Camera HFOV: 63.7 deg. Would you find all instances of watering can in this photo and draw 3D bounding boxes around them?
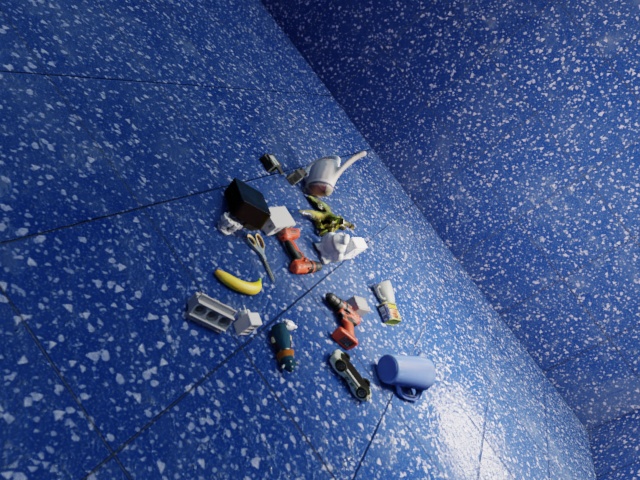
[{"bbox_3d":[0.048,-0.313,2.410,0.102,0.346,0.229,43,52,-41],"label":"watering can"}]

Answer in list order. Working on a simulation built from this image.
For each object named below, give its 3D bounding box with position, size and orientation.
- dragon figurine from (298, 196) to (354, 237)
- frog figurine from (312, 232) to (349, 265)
[{"bbox_3d":[0.007,-0.118,2.347,0.406,0.121,0.247,30,16,-42],"label":"dragon figurine"},{"bbox_3d":[0.067,0.020,2.153,0.121,0.157,0.140,31,32,-42],"label":"frog figurine"}]
